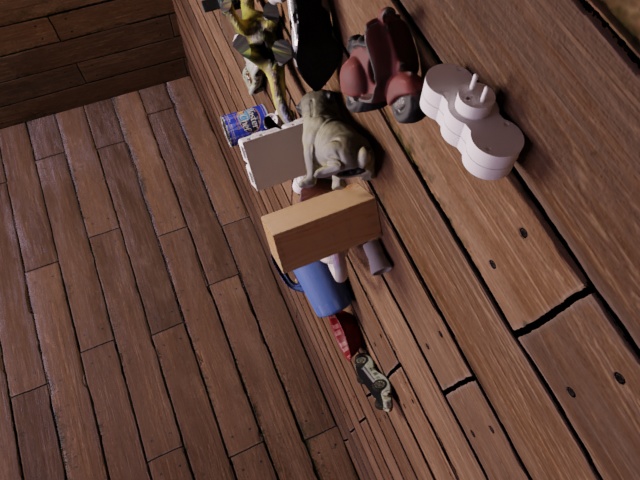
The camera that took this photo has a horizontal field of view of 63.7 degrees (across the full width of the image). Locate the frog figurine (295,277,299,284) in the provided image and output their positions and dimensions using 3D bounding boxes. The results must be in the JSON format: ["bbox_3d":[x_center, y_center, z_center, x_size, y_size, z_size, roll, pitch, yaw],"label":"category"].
[{"bbox_3d":[-0.011,0.075,1.547,0.138,0.121,0.160,60,-157,3],"label":"frog figurine"}]

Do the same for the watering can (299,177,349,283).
[{"bbox_3d":[0.004,-0.061,1.206,0.356,0.104,0.219,-110,9,-47],"label":"watering can"}]

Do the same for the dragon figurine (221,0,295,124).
[{"bbox_3d":[-0.123,-0.441,1.220,0.244,0.122,0.408,-73,-34,-82],"label":"dragon figurine"}]
